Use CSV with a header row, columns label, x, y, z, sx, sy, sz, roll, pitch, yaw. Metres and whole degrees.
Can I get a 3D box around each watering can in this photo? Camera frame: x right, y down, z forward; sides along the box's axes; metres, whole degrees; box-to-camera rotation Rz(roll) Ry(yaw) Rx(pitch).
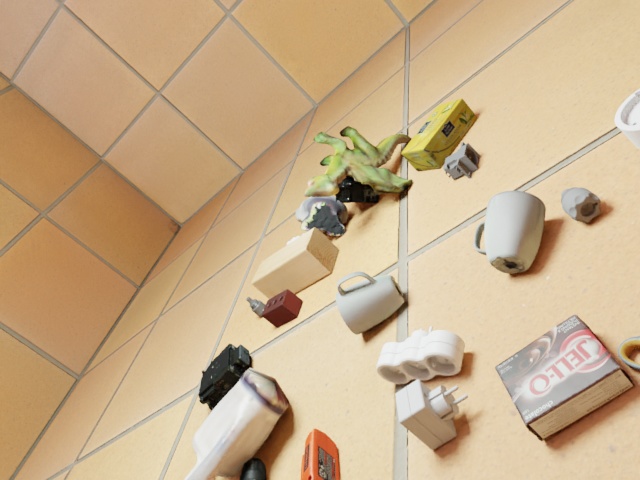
label,x,y,z,sx,sy,sz,roll,pitch,yaw
watering can,-0.148,0.328,0.860,0.226,0.104,0.344,-51,-3,-11

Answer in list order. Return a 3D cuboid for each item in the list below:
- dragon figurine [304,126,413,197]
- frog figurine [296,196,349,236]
label,x,y,z,sx,sy,sz,roll,pitch,yaw
dragon figurine,0.130,-0.182,1.288,0.413,0.119,0.247,-16,47,-26
frog figurine,0.004,-0.070,1.392,0.137,0.121,0.161,-13,11,-1
